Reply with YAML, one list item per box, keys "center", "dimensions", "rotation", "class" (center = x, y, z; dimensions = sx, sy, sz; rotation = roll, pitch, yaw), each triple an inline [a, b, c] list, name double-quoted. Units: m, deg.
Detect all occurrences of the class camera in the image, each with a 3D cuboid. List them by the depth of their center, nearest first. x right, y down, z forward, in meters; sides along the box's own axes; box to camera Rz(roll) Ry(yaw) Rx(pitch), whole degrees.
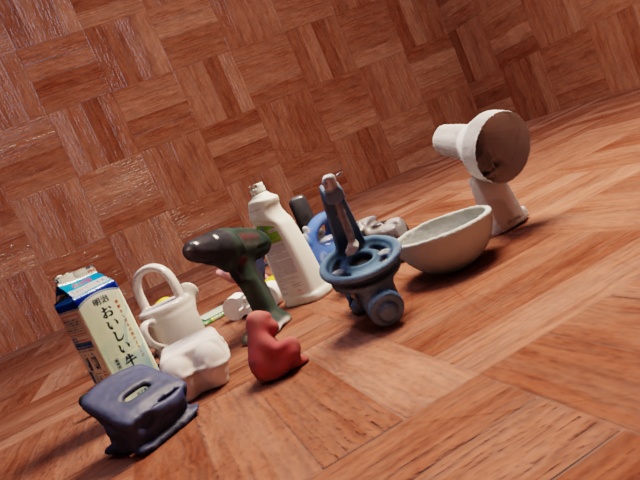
- center: [0.129, -0.007, 1.181]
  dimensions: [0.142, 0.101, 0.137]
  rotation: [-19, 8, 34]
  class: "camera"

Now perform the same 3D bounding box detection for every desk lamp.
- center: [0.286, -0.116, 1.018]
  dimensions: [0.118, 0.213, 0.203]
  rotation: [-26, 7, -18]
  class: "desk lamp"

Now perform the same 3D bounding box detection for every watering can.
- center: [-0.280, 0.134, 1.064]
  dimensions: [0.101, 0.194, 0.173]
  rotation: [-23, 7, 0]
  class: "watering can"

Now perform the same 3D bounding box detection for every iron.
- center: [0.012, 0.005, 1.307]
  dimensions: [0.118, 0.141, 0.259]
  rotation: [-19, 8, 31]
  class: "iron"

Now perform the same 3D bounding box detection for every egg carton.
- center: [-0.188, 0.187, 0.872]
  dimensions: [0.107, 0.069, 0.150]
  rotation: [-25, 7, -13]
  class: "egg carton"

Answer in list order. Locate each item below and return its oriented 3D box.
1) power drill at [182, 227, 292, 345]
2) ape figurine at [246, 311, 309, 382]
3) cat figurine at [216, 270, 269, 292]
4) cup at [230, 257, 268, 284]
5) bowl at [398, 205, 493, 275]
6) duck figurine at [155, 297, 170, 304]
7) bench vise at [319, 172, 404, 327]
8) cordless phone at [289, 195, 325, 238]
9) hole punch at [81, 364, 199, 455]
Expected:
- center: [-0.134, 0.070, 1.005]
  dimensions: [0.075, 0.208, 0.230]
  rotation: [-21, 7, 21]
  class: "power drill"
- center: [-0.069, 0.137, 0.767]
  dimensions: [0.076, 0.092, 0.077]
  rotation: [-26, 8, -21]
  class: "ape figurine"
- center: [-0.204, 0.086, 1.503]
  dimensions: [0.127, 0.118, 0.067]
  rotation: [-19, 8, 30]
  class: "cat figurine"
- center: [-0.157, 0.089, 1.418]
  dimensions: [0.118, 0.095, 0.091]
  rotation: [-26, 7, -20]
  class: "cup"
- center: [0.204, 0.009, 0.913]
  dimensions: [0.167, 0.075, 0.167]
  rotation: [-23, 7, 3]
  class: "bowl"
- center: [-0.389, 0.189, 1.458]
  dimensions: [0.105, 0.086, 0.077]
  rotation: [-25, 7, -17]
  class: "duck figurine"
- center: [0.035, 0.013, 0.835]
  dimensions: [0.122, 0.220, 0.207]
  rotation: [-26, 8, -22]
  class: "bench vise"
- center: [-0.064, -0.018, 1.554]
  dimensions: [0.147, 0.185, 0.094]
  rotation: [-24, 7, -8]
  class: "cordless phone"
- center: [-0.229, 0.211, 0.734]
  dimensions: [0.100, 0.091, 0.109]
  rotation: [-18, 9, 37]
  class: "hole punch"
